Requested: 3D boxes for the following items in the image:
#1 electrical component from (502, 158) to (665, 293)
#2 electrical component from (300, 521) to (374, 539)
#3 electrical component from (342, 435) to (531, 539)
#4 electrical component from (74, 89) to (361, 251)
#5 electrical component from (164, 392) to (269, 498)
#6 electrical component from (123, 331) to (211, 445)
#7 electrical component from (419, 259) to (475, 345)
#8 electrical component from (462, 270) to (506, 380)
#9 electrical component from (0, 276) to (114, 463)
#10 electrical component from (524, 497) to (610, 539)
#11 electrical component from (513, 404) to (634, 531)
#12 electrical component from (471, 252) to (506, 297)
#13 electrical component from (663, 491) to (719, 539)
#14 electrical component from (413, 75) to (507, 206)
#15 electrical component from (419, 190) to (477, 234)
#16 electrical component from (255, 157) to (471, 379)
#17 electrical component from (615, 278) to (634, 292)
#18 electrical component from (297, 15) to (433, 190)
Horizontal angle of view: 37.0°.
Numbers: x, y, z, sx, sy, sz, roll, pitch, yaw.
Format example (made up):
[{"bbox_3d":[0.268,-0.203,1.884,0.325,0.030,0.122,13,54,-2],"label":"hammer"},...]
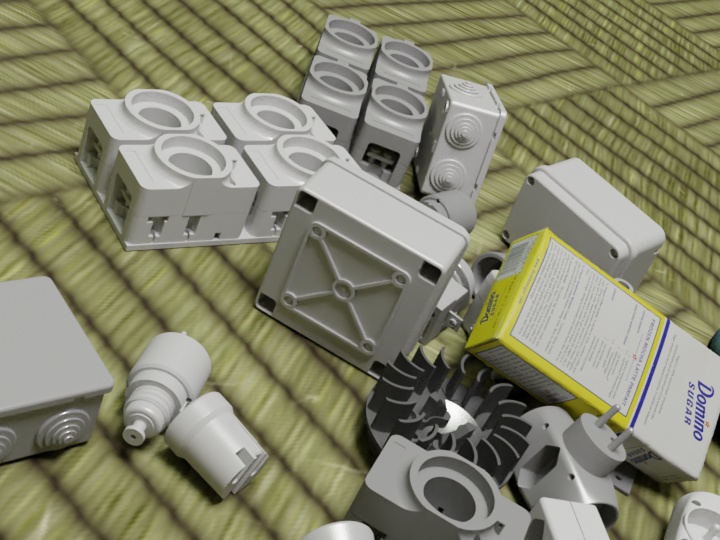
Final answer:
[{"bbox_3d":[0.180,-0.029,0.879,0.057,0.078,0.113,-20,54,-37],"label":"electrical component"},{"bbox_3d":[-0.007,0.162,0.541,0.045,0.045,0.055,5,39,-27],"label":"electrical component"},{"bbox_3d":[0.042,0.138,0.593,0.089,0.055,0.050,30,34,7],"label":"electrical component"},{"bbox_3d":[-0.097,-0.076,0.789,0.186,0.060,0.105,-5,44,-36],"label":"electrical component"},{"bbox_3d":[-0.078,0.096,0.590,0.046,0.040,0.040,44,38,18],"label":"electrical component"},{"bbox_3d":[-0.112,0.068,0.604,0.040,0.040,0.078,24,34,-1],"label":"electrical component"},{"bbox_3d":[0.051,0.016,0.772,0.066,0.048,0.055,37,44,18],"label":"electrical component"},{"bbox_3d":[0.123,0.038,0.773,0.096,0.061,0.061,4,39,-28],"label":"electrical component"},{"bbox_3d":[-0.191,0.054,0.565,0.100,0.048,0.099,-10,47,-40],"label":"electrical component"},{"bbox_3d":[0.133,0.173,0.611,0.077,0.047,0.065,13,35,-22],"label":"electrical component"},{"bbox_3d":[0.136,0.115,0.663,0.043,0.079,0.077,24,30,-35],"label":"electrical component"},{"bbox_3d":[0.122,0.005,0.835,0.065,0.044,0.044,-7,45,-45],"label":"electrical component"},{"bbox_3d":[0.221,0.184,0.653,0.079,0.044,0.077,32,35,10],"label":"electrical component"},{"bbox_3d":[0.082,-0.111,0.913,0.048,0.099,0.099,14,24,-9],"label":"electrical component"},{"bbox_3d":[0.058,-0.040,0.855,0.078,0.040,0.040,-17,52,-44],"label":"electrical component"},{"bbox_3d":[0.000,0.000,0.706,0.109,0.108,0.056,30,37,7],"label":"electrical component"},{"bbox_3d":[0.185,0.035,0.815,0.048,0.062,0.048,17,35,-12],"label":"electrical component"},{"bbox_3d":[0.003,-0.157,0.960,0.105,0.060,0.186,20,34,-7],"label":"electrical component"}]
